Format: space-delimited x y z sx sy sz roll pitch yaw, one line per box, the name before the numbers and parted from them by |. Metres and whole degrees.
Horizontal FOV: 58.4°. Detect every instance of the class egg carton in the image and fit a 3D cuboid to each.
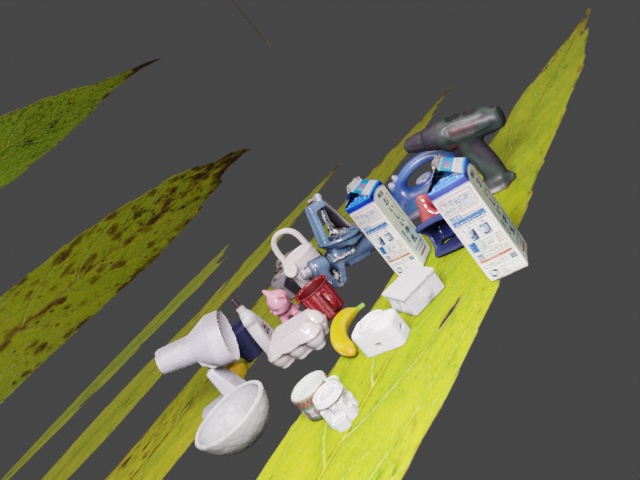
egg carton | -0.049 0.218 1.274 0.150 0.069 0.107 -34 15 21

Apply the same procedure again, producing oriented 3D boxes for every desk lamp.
desk lamp | -0.243 0.285 1.261 0.203 0.214 0.118 -38 14 5

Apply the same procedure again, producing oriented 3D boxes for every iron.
iron | 0.264 -0.153 1.483 0.258 0.141 0.118 -34 15 18

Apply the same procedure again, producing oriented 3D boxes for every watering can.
watering can | -0.052 0.053 1.536 0.101 0.194 0.172 -39 14 0

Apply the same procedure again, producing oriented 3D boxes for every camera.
camera | -0.063 0.083 1.662 0.136 0.101 0.143 -30 17 33

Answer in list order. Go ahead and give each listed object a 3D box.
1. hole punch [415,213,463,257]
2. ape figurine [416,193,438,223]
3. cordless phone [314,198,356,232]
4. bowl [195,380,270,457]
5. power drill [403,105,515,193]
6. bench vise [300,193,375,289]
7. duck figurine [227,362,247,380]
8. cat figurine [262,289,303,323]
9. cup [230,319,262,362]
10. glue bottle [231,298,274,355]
hole punch | 0.266 -0.032 1.208 0.108 0.091 0.101 -29 17 35
ape figurine | 0.260 -0.070 1.340 0.076 0.092 0.077 -40 14 -3
cordless phone | 0.048 -0.064 1.662 0.094 0.185 0.147 -40 14 -1
bowl | -0.154 0.356 1.104 0.167 0.075 0.167 -36 14 11
power drill | 0.333 -0.195 1.301 0.229 0.208 0.076 -30 17 33
bench vise | 0.020 0.003 1.456 0.121 0.220 0.208 -21 23 51
duck figurine | -0.231 0.314 1.404 0.077 0.086 0.104 -38 14 4
cat figurine | -0.105 0.164 1.484 0.067 0.118 0.127 -41 14 -6
cup | -0.197 0.261 1.465 0.092 0.095 0.117 -42 15 -11
glue bottle | -0.157 0.204 1.376 0.037 0.173 0.078 -38 15 6
